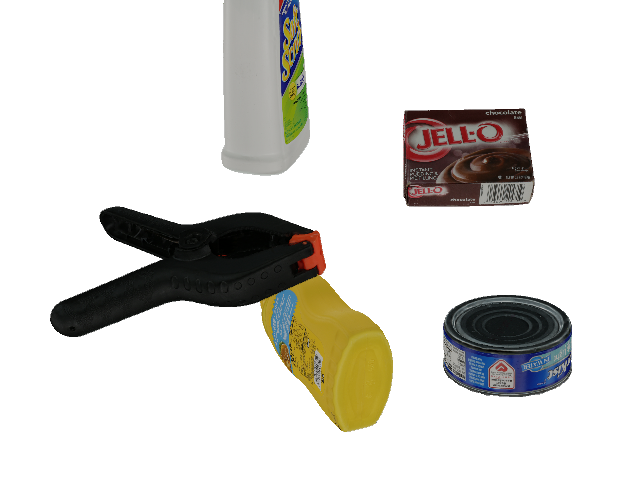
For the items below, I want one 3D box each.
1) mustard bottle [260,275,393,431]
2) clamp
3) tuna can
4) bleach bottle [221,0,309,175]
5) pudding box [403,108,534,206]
[{"bbox_3d":[-0.006,0.082,0.950,0.058,0.096,0.192,-11,27,-25],"label":"mustard bottle"},{"bbox_3d":[-0.086,0.019,0.677,0.172,0.039,0.120,-1,43,21],"label":"clamp"},{"bbox_3d":[0.124,0.068,0.711,0.086,0.034,0.086,-3,22,1],"label":"tuna can"},{"bbox_3d":[-0.052,-0.190,0.935,0.068,0.251,0.102,8,31,17],"label":"bleach bottle"},{"bbox_3d":[0.131,-0.075,0.958,0.113,0.090,0.039,0,-37,2],"label":"pudding box"}]
